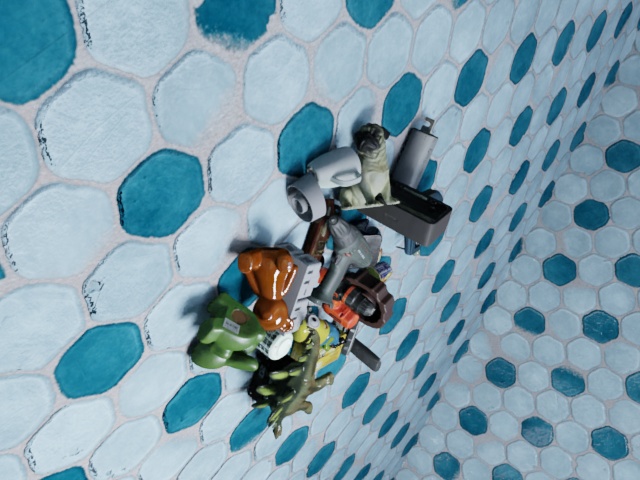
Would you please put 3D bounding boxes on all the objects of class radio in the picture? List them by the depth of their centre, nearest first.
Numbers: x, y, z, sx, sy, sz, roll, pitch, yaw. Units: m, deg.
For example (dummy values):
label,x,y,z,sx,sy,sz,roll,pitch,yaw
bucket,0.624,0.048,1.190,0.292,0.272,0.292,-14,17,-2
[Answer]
label,x,y,z,sx,sy,sz,roll,pitch,yaw
radio,0.214,-0.081,1.373,0.131,0.230,0.073,-29,141,-44

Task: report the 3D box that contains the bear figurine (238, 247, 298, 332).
label,x,y,z,sx,sy,sz,roll,pitch,yaw
bear figurine,-0.112,0.116,1.153,0.132,0.120,0.195,-62,156,-83

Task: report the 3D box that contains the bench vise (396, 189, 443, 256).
label,x,y,z,sx,sy,sz,roll,pitch,yaw
bench vise,0.275,-0.044,1.600,0.223,0.129,0.240,-34,135,-37

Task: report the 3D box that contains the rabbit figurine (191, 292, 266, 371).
label,x,y,z,sx,sy,sz,roll,pitch,yaw
rabbit figurine,-0.202,0.214,1.150,0.159,0.121,0.170,26,125,-24

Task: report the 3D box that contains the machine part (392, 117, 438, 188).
label,x,y,z,sx,sy,sz,roll,pitch,yaw
machine part,0.253,-0.212,1.457,0.079,0.079,0.243,-1,119,-55

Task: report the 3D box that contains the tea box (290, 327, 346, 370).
label,x,y,z,sx,sy,sz,roll,pitch,yaw
tea box,-0.007,0.319,1.567,0.169,0.068,0.098,-15,129,-51

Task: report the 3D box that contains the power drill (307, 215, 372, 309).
label,x,y,z,sx,sy,sz,roll,pitch,yaw
power drill,0.031,0.056,1.293,0.207,0.086,0.231,-62,148,-2

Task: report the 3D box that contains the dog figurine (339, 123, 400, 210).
label,x,y,z,sx,sy,sz,roll,pitch,yaw
dog figurine,0.100,-0.170,1.281,0.121,0.172,0.190,-9,91,-48

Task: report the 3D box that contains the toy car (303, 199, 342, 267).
label,x,y,z,sx,sy,sz,roll,pitch,yaw
toy car,-0.003,-0.004,1.304,0.089,0.053,0.202,-5,122,-50

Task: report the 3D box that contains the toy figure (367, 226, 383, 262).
label,x,y,z,sx,sy,sz,roll,pitch,yaw
toy figure,0.150,0.025,1.546,0.064,0.058,0.154,-12,140,-3

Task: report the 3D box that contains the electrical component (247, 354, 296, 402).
label,x,y,z,sx,sy,sz,roll,pitch,yaw
electrical component,-0.123,0.367,1.455,0.134,0.058,0.114,-9,126,-53

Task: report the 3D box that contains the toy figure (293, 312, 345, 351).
label,x,y,z,sx,sy,sz,roll,pitch,yaw
toy figure,-0.009,0.253,1.462,0.180,0.082,0.089,37,80,-45

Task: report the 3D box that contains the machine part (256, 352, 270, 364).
label,x,y,z,sx,sy,sz,roll,pitch,yaw
machine part,-0.118,0.251,1.379,0.139,0.039,0.084,-62,156,3

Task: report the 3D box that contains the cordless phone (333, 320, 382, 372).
label,x,y,z,sx,sy,sz,roll,pitch,yaw
cordless phone,0.121,0.301,1.623,0.088,0.184,0.146,-8,124,-47

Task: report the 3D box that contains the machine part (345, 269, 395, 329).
label,x,y,z,sx,sy,sz,roll,pitch,yaw
machine part,0.135,0.168,1.543,0.056,0.180,0.179,-37,144,-35

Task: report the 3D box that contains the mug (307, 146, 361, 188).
label,x,y,z,sx,sy,sz,roll,pitch,yaw
mug,0.032,-0.147,1.179,0.107,0.110,0.080,-21,141,-26

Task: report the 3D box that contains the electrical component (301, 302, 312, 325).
label,x,y,z,sx,sy,sz,roll,pitch,yaw
electrical component,-0.062,0.177,1.365,0.102,0.045,0.078,32,48,-55

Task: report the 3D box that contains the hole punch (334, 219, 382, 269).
label,x,y,z,sx,sy,sz,roll,pitch,yaw
hole punch,0.093,0.010,1.436,0.116,0.092,0.142,-4,128,-18

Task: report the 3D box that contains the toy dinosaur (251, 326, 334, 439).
label,x,y,z,sx,sy,sz,roll,pitch,yaw
toy dinosaur,-0.062,0.363,1.360,0.198,0.105,0.470,-18,138,-46
